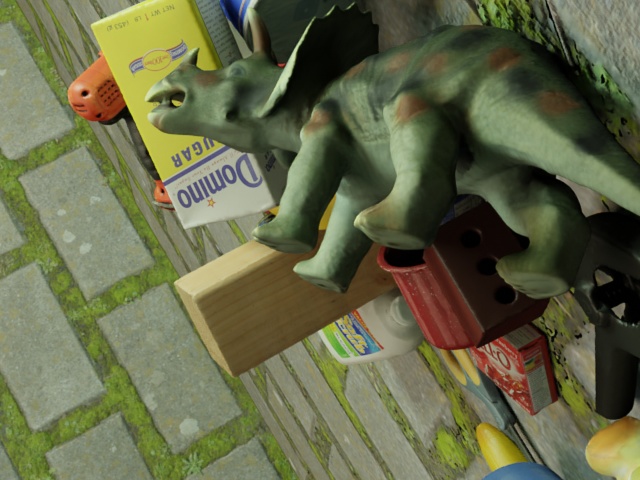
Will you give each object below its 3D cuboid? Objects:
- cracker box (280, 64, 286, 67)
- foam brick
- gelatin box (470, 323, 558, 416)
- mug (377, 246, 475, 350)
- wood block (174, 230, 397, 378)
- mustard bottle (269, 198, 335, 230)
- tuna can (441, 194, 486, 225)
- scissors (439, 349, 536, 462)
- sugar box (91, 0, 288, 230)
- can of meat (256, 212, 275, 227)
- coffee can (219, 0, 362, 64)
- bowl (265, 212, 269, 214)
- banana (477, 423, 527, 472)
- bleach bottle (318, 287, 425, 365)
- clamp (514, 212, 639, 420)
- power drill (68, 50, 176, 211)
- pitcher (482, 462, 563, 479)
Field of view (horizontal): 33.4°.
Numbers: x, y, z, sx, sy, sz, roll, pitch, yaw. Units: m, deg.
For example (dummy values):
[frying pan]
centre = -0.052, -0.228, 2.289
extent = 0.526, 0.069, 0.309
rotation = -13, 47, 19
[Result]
[cracker box]
centre = -0.066, -0.111, 0.981
extent = 0.072, 0.164, 0.214
rotation = 61, 167, -11
[foam brick]
centre = 0.110, 0.024, 0.713
extent = 0.078, 0.053, 0.051
rotation = 60, 173, 16
[gelatin box]
centre = 0.151, 0.089, 0.867
extent = 0.089, 0.030, 0.073
rotation = 44, 158, 52
[mug]
centre = 0.109, 0.029, 0.796
extent = 0.117, 0.093, 0.081
rotation = 1, 126, 53
[wood block]
centre = -0.023, 0.036, 1.023
extent = 0.090, 0.206, 0.091
rotation = 65, 166, -14
[mustard bottle]
centre = 0.007, -0.056, 0.970
extent = 0.058, 0.096, 0.192
rotation = 36, 174, -20
[tuna can]
centre = 0.075, -0.042, 0.765
extent = 0.086, 0.086, 0.034
rotation = 50, 161, 41
[scissors]
centre = 0.162, 0.159, 0.999
extent = 0.202, 0.016, 0.096
rotation = 62, 168, 0
[sugar box]
centre = -0.094, -0.099, 0.811
extent = 0.093, 0.048, 0.176
rotation = -12, 109, 30
[can of meat]
centre = -0.008, 0.001, 1.128
extent = 0.084, 0.102, 0.057
rotation = 56, 166, 29
[coffee can]
centre = -0.045, -0.219, 0.817
extent = 0.140, 0.102, 0.103
rotation = 55, 165, 27
[bowl]
centre = -0.067, -0.110, 1.218
extent = 0.162, 0.055, 0.162
rotation = 56, 166, 22
[banana]
centre = 0.205, 0.261, 0.998
extent = 0.198, 0.037, 0.070
rotation = 60, 165, 4
[bleach bottle]
centre = 0.055, 0.078, 1.137
extent = 0.102, 0.068, 0.251
rotation = 60, 164, 2
[clamp]
centre = 0.180, 0.042, 0.651
extent = 0.164, 0.036, 0.210
rotation = 62, 169, -1
[power drill]
centre = -0.157, -0.139, 1.116
extent = 0.057, 0.184, 0.187
rotation = 7, 137, 45
[pitcher]
centre = 0.204, 0.274, 0.822
extent = 0.243, 0.149, 0.145
rotation = 25, 128, 63
